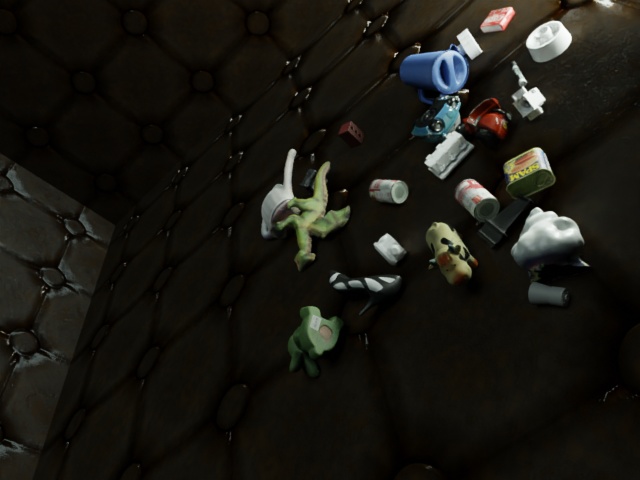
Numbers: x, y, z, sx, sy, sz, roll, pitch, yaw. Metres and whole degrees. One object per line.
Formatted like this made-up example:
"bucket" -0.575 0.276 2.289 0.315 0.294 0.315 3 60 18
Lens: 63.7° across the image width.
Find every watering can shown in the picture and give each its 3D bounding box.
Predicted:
"watering can" -0.137 -0.148 1.880 0.343 0.103 0.228 -68 29 15

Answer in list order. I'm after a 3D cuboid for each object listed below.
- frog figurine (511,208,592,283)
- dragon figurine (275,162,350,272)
"frog figurine" 0.442 -0.006 1.016 0.135 0.122 0.163 -46 37 49
"dragon figurine" 0.005 -0.086 1.715 0.244 0.120 0.415 17 72 39
